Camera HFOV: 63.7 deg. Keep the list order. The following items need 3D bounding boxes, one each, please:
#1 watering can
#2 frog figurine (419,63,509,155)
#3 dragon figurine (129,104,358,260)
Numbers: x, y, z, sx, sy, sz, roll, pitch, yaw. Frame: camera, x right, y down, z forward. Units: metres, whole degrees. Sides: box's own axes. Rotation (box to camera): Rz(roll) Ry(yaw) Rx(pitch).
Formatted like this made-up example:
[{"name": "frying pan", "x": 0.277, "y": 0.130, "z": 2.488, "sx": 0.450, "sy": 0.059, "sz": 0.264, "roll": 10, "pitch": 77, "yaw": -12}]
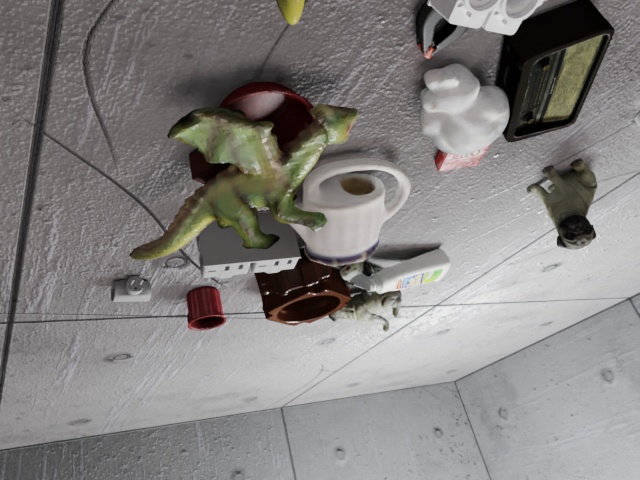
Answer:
[{"name": "watering can", "x": 0.003, "y": -0.048, "z": 0.962, "sx": 0.348, "sy": 0.106, "sz": 0.219, "roll": -10, "pitch": 131, "yaw": -12}, {"name": "frog figurine", "x": 0.222, "y": -0.205, "z": 0.800, "sx": 0.137, "sy": 0.124, "sz": 0.158, "roll": -3, "pitch": 169, "yaw": 19}, {"name": "dragon figurine", "x": -0.132, "y": -0.094, "z": 0.746, "sx": 0.410, "sy": 0.125, "sz": 0.237, "roll": -18, "pitch": 135, "yaw": 1}]
